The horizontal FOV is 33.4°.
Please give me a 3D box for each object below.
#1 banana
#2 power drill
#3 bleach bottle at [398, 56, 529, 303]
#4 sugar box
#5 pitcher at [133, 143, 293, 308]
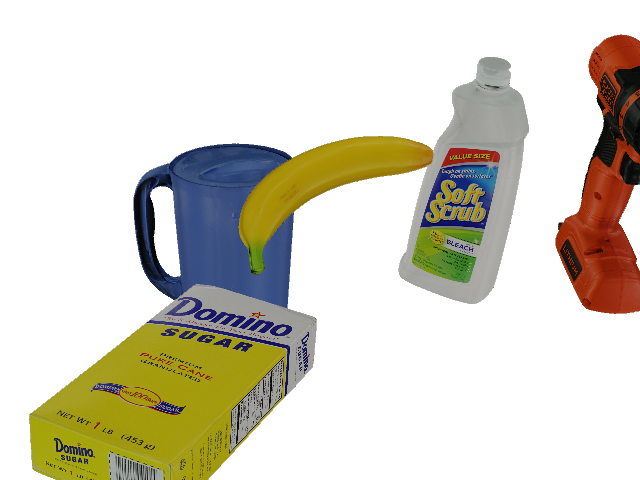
[{"bbox_3d":[0.002,-0.045,0.886,0.197,0.069,0.037,-34,-9,-21],"label":"banana"},{"bbox_3d":[0.234,-0.039,0.804,0.057,0.188,0.184,3,34,-4],"label":"power drill"},{"bbox_3d":[0.142,-0.061,1.039,0.103,0.251,0.068,21,39,22],"label":"bleach bottle"},{"bbox_3d":[-0.080,0.087,0.635,0.093,0.048,0.176,15,31,20],"label":"sugar box"},{"bbox_3d":[-0.103,0.025,1.149,0.149,0.243,0.144,22,31,39],"label":"pitcher"}]
